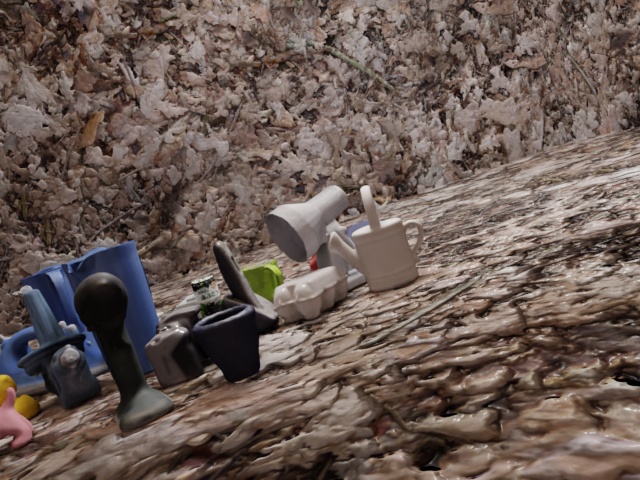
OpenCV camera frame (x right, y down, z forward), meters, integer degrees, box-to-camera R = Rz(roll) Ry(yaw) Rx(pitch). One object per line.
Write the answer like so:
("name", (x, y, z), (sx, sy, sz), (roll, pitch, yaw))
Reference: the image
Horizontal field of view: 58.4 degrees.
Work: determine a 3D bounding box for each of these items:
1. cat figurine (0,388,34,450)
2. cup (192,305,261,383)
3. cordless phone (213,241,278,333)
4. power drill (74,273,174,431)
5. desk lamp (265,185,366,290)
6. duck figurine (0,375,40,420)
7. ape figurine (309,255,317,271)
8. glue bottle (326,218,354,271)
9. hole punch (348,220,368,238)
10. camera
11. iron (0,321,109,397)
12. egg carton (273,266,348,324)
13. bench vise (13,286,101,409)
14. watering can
("cat figurine", (-0.501, 0.263, 0.831), (0.128, 0.118, 0.067), (-22, 6, -29))
("cup", (-0.128, 0.150, 0.818), (0.092, 0.095, 0.117), (-21, 6, -23))
("cordless phone", (-0.149, 0.084, 1.088), (0.094, 0.185, 0.147), (-19, 5, -4))
("power drill", (-0.273, 0.143, 0.778), (0.076, 0.208, 0.229), (-21, 6, -27))
("desk lamp", (0.011, 0.004, 1.193), (0.204, 0.213, 0.117), (-22, 6, -30))
("duck figurine", (-0.546, 0.278, 1.003), (0.104, 0.086, 0.078), (-16, 6, 28))
("ape figurine", (0.005, 0.046, 1.451), (0.078, 0.092, 0.076), (-21, 6, -21))
("glue bottle", (0.041, 0.002, 1.330), (0.078, 0.173, 0.037), (-20, 6, -9))
("hole punch", (0.124, -0.002, 1.533), (0.108, 0.091, 0.101), (-17, 6, 17))
("camera", (-0.200, 0.159, 0.947), (0.136, 0.101, 0.143), (-18, 5, 7))
("iron", (-0.565, 0.236, 1.201), (0.258, 0.141, 0.119), (-17, 6, 14))
("egg carton", (-0.016, 0.101, 1.080), (0.107, 0.069, 0.151), (-15, 6, 34))
("bench vise", (-0.463, 0.178, 1.018), (0.206, 0.220, 0.122), (-15, 7, 36))
("watering can", (0.104, -0.006, 1.081), (0.173, 0.194, 0.100), (-20, 6, -12))
